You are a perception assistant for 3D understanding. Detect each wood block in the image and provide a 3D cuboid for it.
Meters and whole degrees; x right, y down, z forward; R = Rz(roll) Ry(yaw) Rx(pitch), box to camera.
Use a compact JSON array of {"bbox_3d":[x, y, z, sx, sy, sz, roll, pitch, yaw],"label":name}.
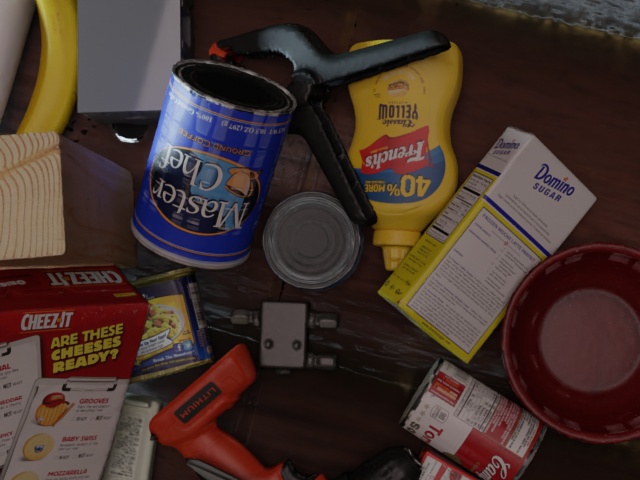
[{"bbox_3d":[-0.215,-0.023,0.842,0.091,0.206,0.090,-4,86,4],"label":"wood block"}]

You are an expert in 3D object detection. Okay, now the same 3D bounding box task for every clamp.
[{"bbox_3d":[0.000,-0.130,0.884,0.210,0.036,0.165,35,103,25],"label":"clamp"}]

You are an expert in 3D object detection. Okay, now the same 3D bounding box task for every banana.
[{"bbox_3d":[-0.237,-0.153,0.923,0.069,0.037,0.198,-3,105,-23],"label":"banana"}]

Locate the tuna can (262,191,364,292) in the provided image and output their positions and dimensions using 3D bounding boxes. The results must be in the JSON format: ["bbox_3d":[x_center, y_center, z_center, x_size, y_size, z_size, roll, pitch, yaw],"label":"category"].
[{"bbox_3d":[-0.006,0.001,0.910,0.086,0.033,0.086,0,87,5],"label":"tuna can"}]

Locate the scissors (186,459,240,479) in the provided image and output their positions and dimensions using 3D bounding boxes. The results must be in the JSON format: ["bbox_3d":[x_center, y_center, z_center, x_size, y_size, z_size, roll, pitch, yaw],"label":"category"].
[{"bbox_3d":[-0.002,0.211,0.842,0.202,0.016,0.096,43,92,6],"label":"scissors"}]

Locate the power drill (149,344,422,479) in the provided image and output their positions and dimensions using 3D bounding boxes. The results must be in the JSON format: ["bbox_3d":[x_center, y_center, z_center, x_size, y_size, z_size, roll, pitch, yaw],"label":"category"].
[{"bbox_3d":[-0.035,0.180,0.879,0.184,0.057,0.187,-39,87,7],"label":"power drill"}]

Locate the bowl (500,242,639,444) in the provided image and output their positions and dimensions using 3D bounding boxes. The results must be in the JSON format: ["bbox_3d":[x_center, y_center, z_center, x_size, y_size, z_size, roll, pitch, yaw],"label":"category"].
[{"bbox_3d":[0.227,0.084,0.877,0.162,0.055,0.162,0,86,4],"label":"bowl"}]

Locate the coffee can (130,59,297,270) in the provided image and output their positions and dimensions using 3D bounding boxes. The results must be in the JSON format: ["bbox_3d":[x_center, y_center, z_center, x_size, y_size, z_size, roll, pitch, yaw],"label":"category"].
[{"bbox_3d":[-0.087,-0.061,0.862,0.103,0.102,0.140,22,114,5],"label":"coffee can"}]

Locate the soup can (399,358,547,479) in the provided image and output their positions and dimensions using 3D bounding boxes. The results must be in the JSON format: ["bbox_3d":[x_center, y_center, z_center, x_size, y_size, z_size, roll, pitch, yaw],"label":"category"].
[{"bbox_3d":[0.125,0.150,0.874,0.102,0.068,0.068,32,89,6],"label":"soup can"}]

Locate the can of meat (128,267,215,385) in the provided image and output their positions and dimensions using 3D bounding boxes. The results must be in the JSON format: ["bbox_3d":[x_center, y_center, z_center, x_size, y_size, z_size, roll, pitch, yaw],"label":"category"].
[{"bbox_3d":[-0.145,0.075,0.906,0.102,0.057,0.084,-14,87,4],"label":"can of meat"}]

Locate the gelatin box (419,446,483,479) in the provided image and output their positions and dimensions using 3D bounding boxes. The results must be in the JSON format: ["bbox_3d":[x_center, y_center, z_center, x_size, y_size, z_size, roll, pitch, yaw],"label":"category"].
[{"bbox_3d":[0.108,0.226,0.890,0.089,0.030,0.073,29,90,6],"label":"gelatin box"}]

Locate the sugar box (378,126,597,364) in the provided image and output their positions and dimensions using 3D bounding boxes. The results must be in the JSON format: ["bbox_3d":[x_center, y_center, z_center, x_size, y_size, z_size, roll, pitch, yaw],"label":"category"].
[{"bbox_3d":[0.138,0.004,0.877,0.093,0.048,0.176,39,87,-28],"label":"sugar box"}]

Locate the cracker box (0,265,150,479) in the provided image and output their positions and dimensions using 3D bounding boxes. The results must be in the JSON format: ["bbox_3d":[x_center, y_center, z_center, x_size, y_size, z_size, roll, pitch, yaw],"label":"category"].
[{"bbox_3d":[-0.238,0.127,0.821,0.072,0.163,0.214,41,122,43],"label":"cracker box"}]

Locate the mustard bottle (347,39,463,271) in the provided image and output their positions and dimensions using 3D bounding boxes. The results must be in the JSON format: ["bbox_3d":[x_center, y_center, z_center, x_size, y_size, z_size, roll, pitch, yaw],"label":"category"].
[{"bbox_3d":[0.068,-0.069,0.897,0.096,0.058,0.191,2,87,14],"label":"mustard bottle"}]

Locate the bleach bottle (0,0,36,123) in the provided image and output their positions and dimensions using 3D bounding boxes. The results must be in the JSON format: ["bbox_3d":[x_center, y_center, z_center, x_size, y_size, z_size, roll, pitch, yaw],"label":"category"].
[{"bbox_3d":[-0.330,-0.114,0.930,0.102,0.068,0.251,18,90,6],"label":"bleach bottle"}]
